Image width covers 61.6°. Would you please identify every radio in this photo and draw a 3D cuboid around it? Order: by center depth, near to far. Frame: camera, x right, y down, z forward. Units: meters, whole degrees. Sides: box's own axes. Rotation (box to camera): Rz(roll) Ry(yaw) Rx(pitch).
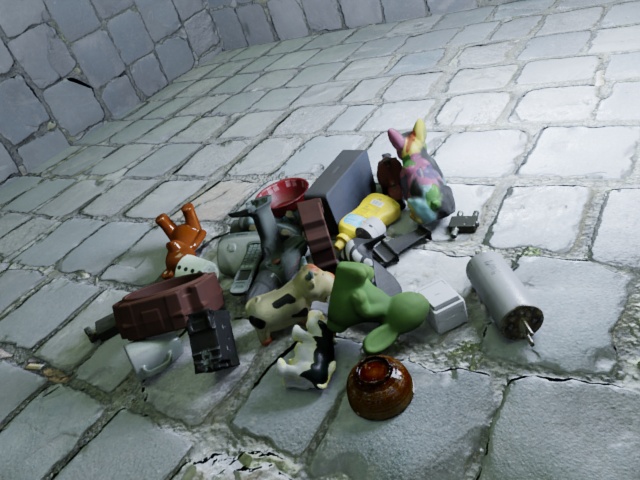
[{"bbox_3d":[0.058,-0.122,1.367,0.073,0.130,0.229,5,40,34],"label":"radio"}]

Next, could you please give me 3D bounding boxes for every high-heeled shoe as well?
[{"bbox_3d":[0.088,0.088,1.110,0.145,0.086,0.249,-34,36,36],"label":"high-heeled shoe"}]

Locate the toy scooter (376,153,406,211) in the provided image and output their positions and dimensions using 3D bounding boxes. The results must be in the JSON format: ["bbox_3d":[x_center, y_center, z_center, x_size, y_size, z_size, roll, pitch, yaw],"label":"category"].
[{"bbox_3d":[0.180,-0.167,1.366,0.075,0.135,0.184,-16,31,10],"label":"toy scooter"}]

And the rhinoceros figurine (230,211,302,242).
[{"bbox_3d":[-0.138,-0.029,1.359,0.190,0.112,0.073,5,67,13],"label":"rhinoceros figurine"}]

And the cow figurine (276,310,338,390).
[{"bbox_3d":[-0.006,0.196,0.983,0.098,0.068,0.167,4,42,23],"label":"cow figurine"}]

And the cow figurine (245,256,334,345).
[{"bbox_3d":[-0.057,0.116,1.076,0.195,0.127,0.086,-23,35,-1],"label":"cow figurine"}]

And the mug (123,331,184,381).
[{"bbox_3d":[-0.333,0.231,1.097,0.107,0.080,0.110,-27,23,-25],"label":"mug"}]

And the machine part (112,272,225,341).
[{"bbox_3d":[-0.324,0.136,1.160,0.201,0.087,0.201,-14,5,9],"label":"machine part"}]

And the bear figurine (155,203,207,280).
[{"bbox_3d":[-0.373,0.007,1.416,0.120,0.131,0.196,-20,26,9],"label":"bear figurine"}]

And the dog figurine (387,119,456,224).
[{"bbox_3d":[0.229,-0.162,1.239,0.108,0.219,0.191,-19,15,10],"label":"dog figurine"}]

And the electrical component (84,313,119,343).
[{"bbox_3d":[-0.501,0.199,1.268,0.102,0.045,0.078,-25,33,-8],"label":"electrical component"}]

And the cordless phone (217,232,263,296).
[{"bbox_3d":[-0.193,0.068,1.268,0.147,0.088,0.184,-5,39,22],"label":"cordless phone"}]

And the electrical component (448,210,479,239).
[{"bbox_3d":[0.321,-0.035,1.195,0.063,0.021,0.094,0,37,28],"label":"electrical component"}]

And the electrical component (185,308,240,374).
[{"bbox_3d":[-0.201,0.193,1.032,0.058,0.115,0.134,-14,-11,7],"label":"electrical component"}]

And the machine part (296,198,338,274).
[{"bbox_3d":[-0.002,-0.004,1.192,0.056,0.179,0.179,-16,32,0],"label":"machine part"}]

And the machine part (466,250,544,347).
[{"bbox_3d":[0.322,0.093,0.950,0.079,0.079,0.243,-17,33,4],"label":"machine part"}]

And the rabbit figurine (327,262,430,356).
[{"bbox_3d":[0.103,0.123,0.945,0.170,0.121,0.159,12,78,12],"label":"rabbit figurine"}]

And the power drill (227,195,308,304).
[{"bbox_3d":[-0.123,0.015,1.192,0.086,0.207,0.232,-17,15,40],"label":"power drill"}]

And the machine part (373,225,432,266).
[{"bbox_3d":[0.181,0.010,1.191,0.139,0.039,0.084,-26,27,-7],"label":"machine part"}]

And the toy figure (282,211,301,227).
[{"bbox_3d":[-0.028,-0.073,1.405,0.154,0.064,0.058,-32,48,-19],"label":"toy figure"}]
